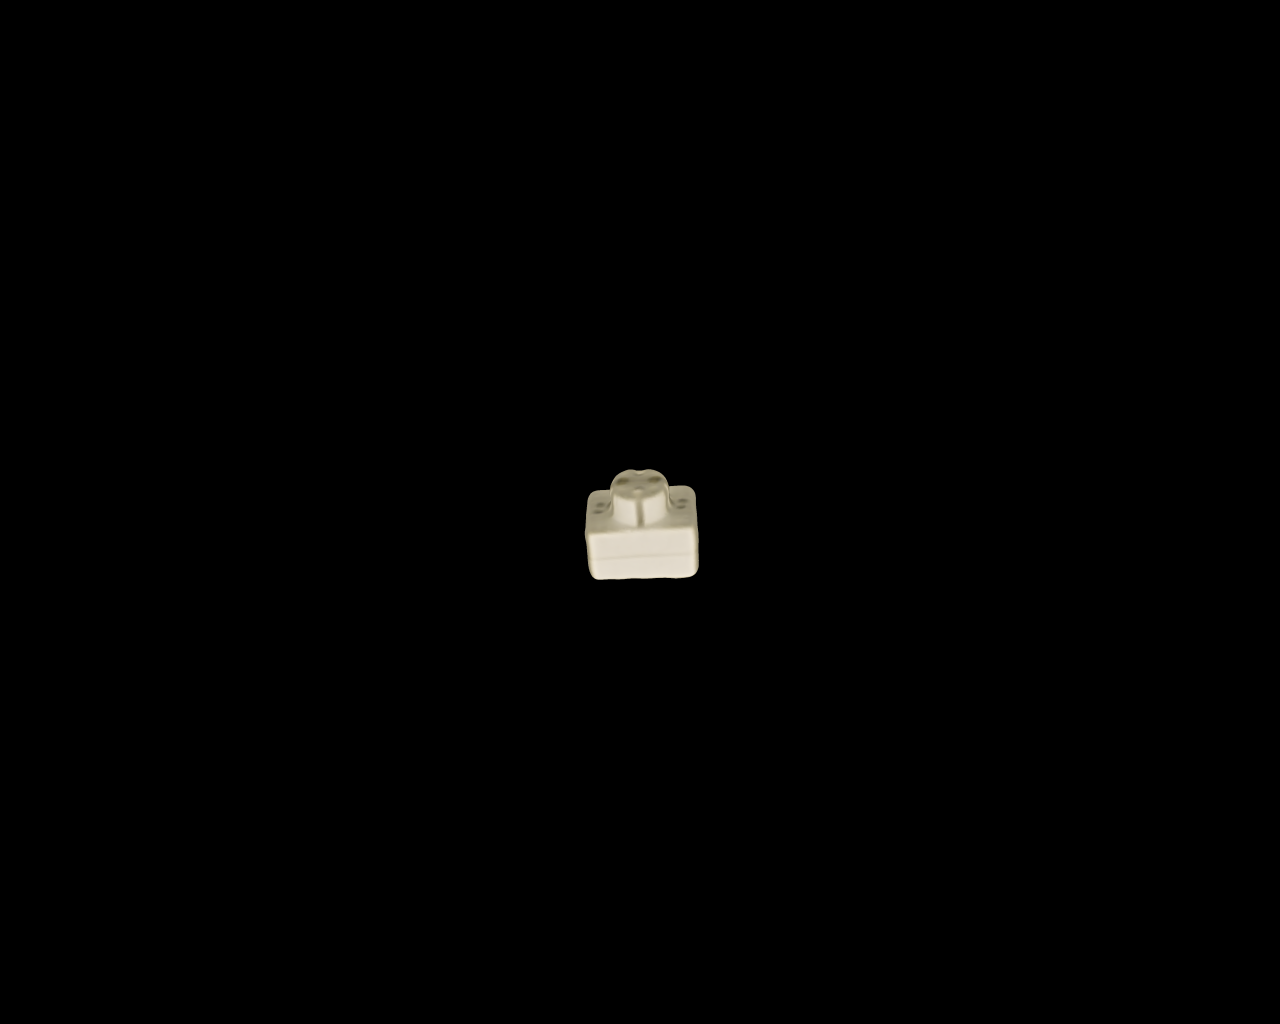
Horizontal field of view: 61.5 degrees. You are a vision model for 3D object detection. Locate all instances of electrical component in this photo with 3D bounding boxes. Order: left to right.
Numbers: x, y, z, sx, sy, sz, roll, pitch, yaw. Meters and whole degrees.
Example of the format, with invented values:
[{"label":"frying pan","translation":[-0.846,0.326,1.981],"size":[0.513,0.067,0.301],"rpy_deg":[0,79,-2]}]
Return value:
[{"label":"electrical component","translation":[0.001,-0.003,0.650],"size":[0.066,0.076,0.047],"rpy_deg":[-3,35,2]}]
